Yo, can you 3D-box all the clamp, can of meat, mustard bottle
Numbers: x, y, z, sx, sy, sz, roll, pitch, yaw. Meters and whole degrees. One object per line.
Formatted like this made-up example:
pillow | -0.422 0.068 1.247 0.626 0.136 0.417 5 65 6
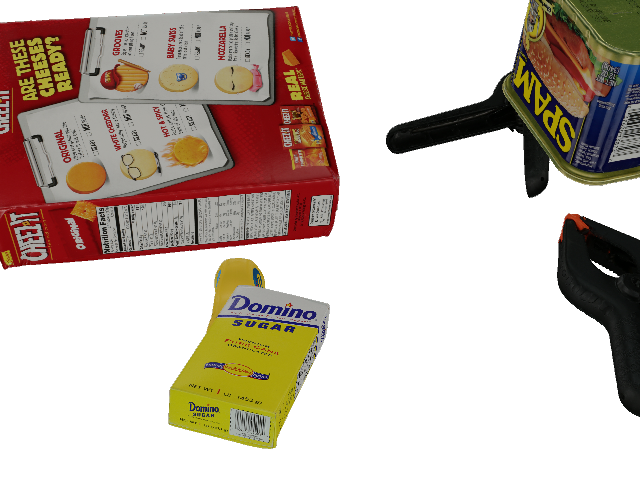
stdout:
clamp | 0.185 -0.109 0.940 0.209 0.036 0.165 -32 40 -25
can of meat | 0.147 -0.095 0.577 0.057 0.084 0.102 -11 48 -15
mustard bottle | -0.091 0.074 1.166 0.058 0.096 0.191 -1 28 0
clamp | 0.227 0.044 0.732 0.120 0.039 0.171 -3 45 -19

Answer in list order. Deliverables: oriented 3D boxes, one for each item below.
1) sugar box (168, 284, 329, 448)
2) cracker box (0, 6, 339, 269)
sugar box | -0.058 0.104 0.931 0.093 0.048 0.176 12 32 9
cracker box | -0.107 -0.071 0.702 0.213 0.164 0.072 -6 -37 -9
